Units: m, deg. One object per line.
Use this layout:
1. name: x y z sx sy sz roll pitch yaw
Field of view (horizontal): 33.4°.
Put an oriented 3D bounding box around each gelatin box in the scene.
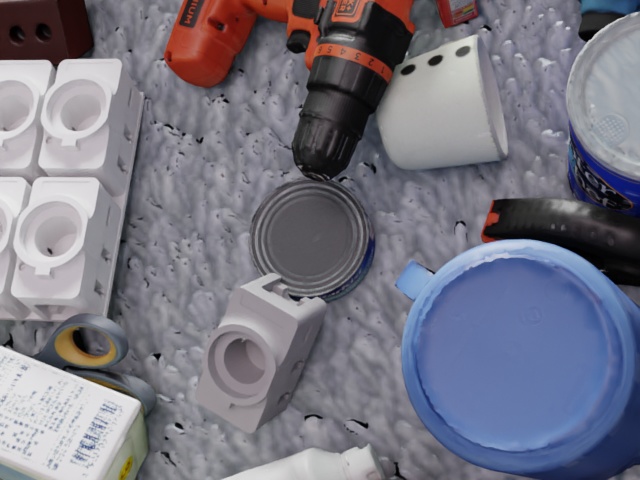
1. gelatin box: 0.083 -0.207 0.757 0.030 0.073 0.089 -21 72 6

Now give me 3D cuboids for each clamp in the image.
1. clamp: 0.194 0.005 0.648 0.210 0.164 0.036 16 77 26

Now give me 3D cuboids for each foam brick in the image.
1. foam brick: -0.222 -0.164 0.819 0.078 0.051 0.053 -2 116 13

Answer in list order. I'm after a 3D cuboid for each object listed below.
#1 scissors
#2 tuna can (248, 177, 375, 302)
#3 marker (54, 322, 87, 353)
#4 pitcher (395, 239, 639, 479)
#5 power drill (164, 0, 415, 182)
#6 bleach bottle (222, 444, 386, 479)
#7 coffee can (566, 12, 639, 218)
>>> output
1. scissors: -0.209 0.079 0.761 0.202 0.016 0.096 15 125 15
2. tuna can: -0.005 0.001 0.748 0.086 0.033 0.086 -3 76 12
3. marker: -0.193 0.039 0.790 0.020 0.020 0.121 -20 73 8
4. pitcher: 0.116 0.067 0.594 0.149 0.242 0.145 -11 76 17
5. power drill: -0.023 -0.137 0.738 0.188 0.057 0.184 14 79 40
6. bleach bottle: -0.079 0.192 0.682 0.251 0.102 0.068 -25 65 5
7. coffee can: 0.205 -0.066 0.658 0.103 0.140 0.103 -3 76 12
